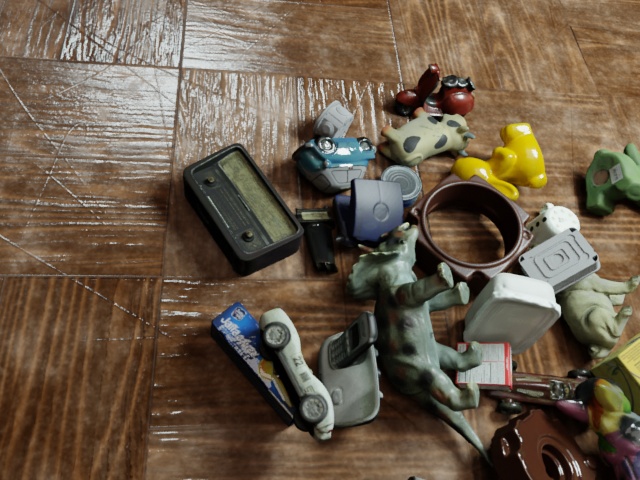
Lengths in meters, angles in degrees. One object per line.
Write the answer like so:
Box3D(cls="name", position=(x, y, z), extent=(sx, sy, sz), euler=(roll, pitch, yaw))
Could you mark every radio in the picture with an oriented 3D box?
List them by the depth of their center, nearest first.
Box3D(cls="radio", position=(-0.144, -0.056, 0.974), extent=(0.131, 0.073, 0.230), euler=(-29, 68, -23))

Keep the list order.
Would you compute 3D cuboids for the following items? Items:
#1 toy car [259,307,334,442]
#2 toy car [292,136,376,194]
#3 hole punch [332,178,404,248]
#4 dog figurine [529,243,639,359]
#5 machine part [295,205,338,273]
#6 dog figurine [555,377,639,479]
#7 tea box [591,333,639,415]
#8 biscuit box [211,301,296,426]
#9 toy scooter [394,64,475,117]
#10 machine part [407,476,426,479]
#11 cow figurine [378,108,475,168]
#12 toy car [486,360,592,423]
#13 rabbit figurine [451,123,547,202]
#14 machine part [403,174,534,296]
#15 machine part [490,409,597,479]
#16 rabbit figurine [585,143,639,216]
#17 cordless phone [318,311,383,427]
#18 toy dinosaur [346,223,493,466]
Box3D(cls="toy car", position=(-0.035, 0.195, 0.779), extent=(0.056, 0.073, 0.202), euler=(-22, 67, -22))
Box3D(cls="toy car", position=(0.031, -0.141, 1.045), extent=(0.162, 0.109, 0.103), euler=(-4, 85, -24))
Box3D(cls="hole punch", position=(0.096, -0.050, 0.991), extent=(0.142, 0.092, 0.116), euler=(2, 61, -30))
Box3D(cls="dog figurine", position=(0.451, 0.106, 0.981), extent=(0.191, 0.121, 0.172), euler=(21, 56, 19))
Box3D(cls="machine part", position=(-0.002, -0.003, 0.990), extent=(0.084, 0.039, 0.139), euler=(-4, 59, -21))
Box3D(cls="dog figurine", position=(0.459, 0.312, 0.805), extent=(0.219, 0.108, 0.191), euler=(40, 40, -8))
Box3D(cls="tea box", position=(0.561, 0.219, 0.922), extent=(0.169, 0.068, 0.098), euler=(-17, 64, -31))
Box3D(cls="biscuit box", position=(-0.090, 0.193, 0.850), extent=(0.059, 0.062, 0.203), euler=(-37, 73, -26))
Box3D(cls="toy scooter", position=(0.260, -0.321, 1.154), extent=(0.184, 0.135, 0.075), euler=(-1, 60, -11))
Box3D(cls="machine part", position=(0.204, 0.403, 0.773), extent=(0.243, 0.079, 0.079), euler=(17, 60, 2))
Box3D(cls="cow figurine", position=(0.231, -0.210, 1.118), extent=(0.195, 0.085, 0.127), euler=(-30, 64, -25))
Box3D(cls="toy car", position=(0.380, 0.253, 0.902), extent=(0.202, 0.053, 0.089), euler=(10, 63, -5))
Box3D(cls="rabbit figurine", position=(0.359, -0.134, 1.097), extent=(0.173, 0.121, 0.162), euler=(-10, 72, 1))
Box3D(cls="machine part", position=(0.272, -0.013, 0.999), extent=(0.201, 0.087, 0.201), euler=(-40, 69, -19))
Box3D(cls="machine part", position=(0.341, 0.343, 0.806), extent=(0.179, 0.056, 0.179), euler=(22, 41, -21))
Box3D(cls="rabbit figurine", position=(0.649, -0.117, 1.137), extent=(0.170, 0.121, 0.159), euler=(16, 51, -21))
Box3D(cls="cordless phone", position=(0.060, 0.195, 0.805), extent=(0.089, 0.184, 0.146), euler=(4, 60, -13))
Box3D(cls="toy dinosaur", position=(0.151, 0.162, 0.871), extent=(0.131, 0.192, 0.404), euler=(7, 73, -56))
